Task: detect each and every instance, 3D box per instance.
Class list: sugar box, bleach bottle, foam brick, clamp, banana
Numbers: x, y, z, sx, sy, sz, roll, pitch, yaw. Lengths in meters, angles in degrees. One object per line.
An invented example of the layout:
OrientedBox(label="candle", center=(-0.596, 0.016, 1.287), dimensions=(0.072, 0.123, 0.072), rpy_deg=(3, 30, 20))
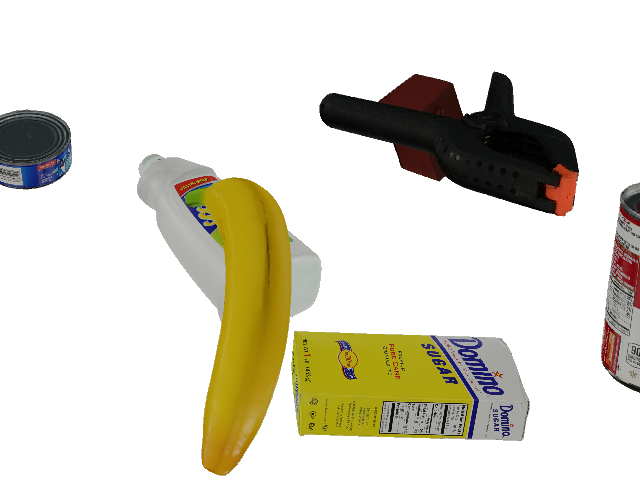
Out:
OrientedBox(label="sugar box", center=(0.067, 0.113, 0.842), dimensions=(0.176, 0.048, 0.093), rpy_deg=(0, 28, -4))
OrientedBox(label="bleach bottle", center=(-0.107, -0.014, 0.990), dimensions=(0.102, 0.068, 0.251), rpy_deg=(-14, 36, -33))
OrientedBox(label="foam brick", center=(0.097, -0.104, 0.979), dimensions=(0.053, 0.078, 0.051), rpy_deg=(-41, 38, -21))
OrientedBox(label="clamp", center=(0.102, -0.071, 0.750), dimensions=(0.164, 0.036, 0.210), rpy_deg=(-8, 29, -16))
OrientedBox(label="banana", center=(-0.043, 0.030, 0.590), dimensions=(0.037, 0.198, 0.070), rpy_deg=(20, -48, -28))

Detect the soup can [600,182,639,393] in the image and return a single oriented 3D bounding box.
OrientedBox(label="soup can", center=(0.191, 0.026, 0.578), dimensions=(0.068, 0.102, 0.068), rpy_deg=(0, 24, 0))

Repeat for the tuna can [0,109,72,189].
OrientedBox(label="tuna can", center=(-0.283, -0.088, 1.029), dimensions=(0.086, 0.034, 0.086), rpy_deg=(3, 42, -3))
